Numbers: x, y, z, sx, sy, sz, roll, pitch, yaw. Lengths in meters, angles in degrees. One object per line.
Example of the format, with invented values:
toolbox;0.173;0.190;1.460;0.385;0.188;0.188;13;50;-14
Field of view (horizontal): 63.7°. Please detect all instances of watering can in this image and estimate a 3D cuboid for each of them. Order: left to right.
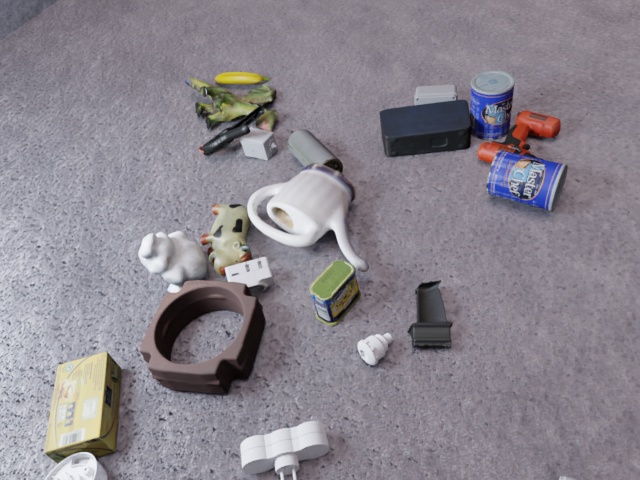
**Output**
watering can;0.003;-0.058;1.147;0.350;0.101;0.228;25;55;27

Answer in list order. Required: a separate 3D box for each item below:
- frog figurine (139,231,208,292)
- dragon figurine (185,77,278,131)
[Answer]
frog figurine;-0.310;0.032;1.088;0.122;0.155;0.141;-8;45;4
dragon figurine;-0.256;-0.440;1.604;0.244;0.119;0.418;-13;44;-24
